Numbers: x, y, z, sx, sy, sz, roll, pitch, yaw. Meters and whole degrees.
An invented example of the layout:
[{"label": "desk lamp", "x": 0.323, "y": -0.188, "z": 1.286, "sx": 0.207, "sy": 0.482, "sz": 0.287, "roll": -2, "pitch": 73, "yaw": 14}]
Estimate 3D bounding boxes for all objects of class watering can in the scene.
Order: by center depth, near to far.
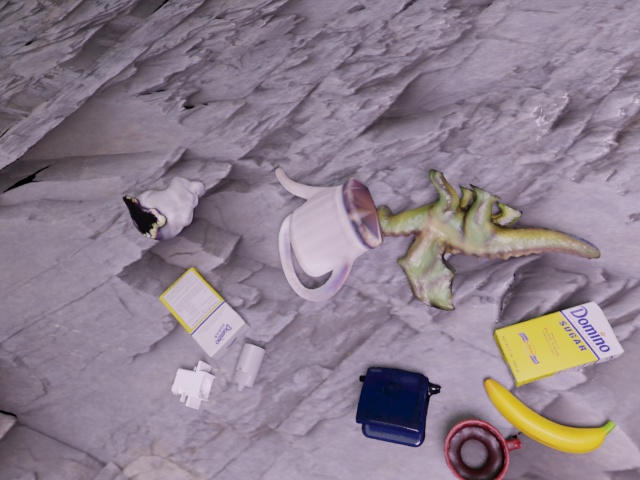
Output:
[{"label": "watering can", "x": 0.003, "y": -0.052, "z": 1.024, "sx": 0.222, "sy": 0.103, "sz": 0.355, "roll": -28, "pitch": 54, "yaw": 23}]

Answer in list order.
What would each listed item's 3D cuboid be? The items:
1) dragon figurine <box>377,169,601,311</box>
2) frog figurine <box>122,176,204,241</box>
[{"label": "dragon figurine", "x": 0.263, "y": 0.018, "z": 0.958, "sx": 0.414, "sy": 0.121, "sz": 0.243, "roll": 31, "pitch": 91, "yaw": 27}, {"label": "frog figurine", "x": -0.335, "y": -0.076, "z": 1.148, "sx": 0.138, "sy": 0.120, "sz": 0.162, "roll": 12, "pitch": 31, "yaw": 27}]
